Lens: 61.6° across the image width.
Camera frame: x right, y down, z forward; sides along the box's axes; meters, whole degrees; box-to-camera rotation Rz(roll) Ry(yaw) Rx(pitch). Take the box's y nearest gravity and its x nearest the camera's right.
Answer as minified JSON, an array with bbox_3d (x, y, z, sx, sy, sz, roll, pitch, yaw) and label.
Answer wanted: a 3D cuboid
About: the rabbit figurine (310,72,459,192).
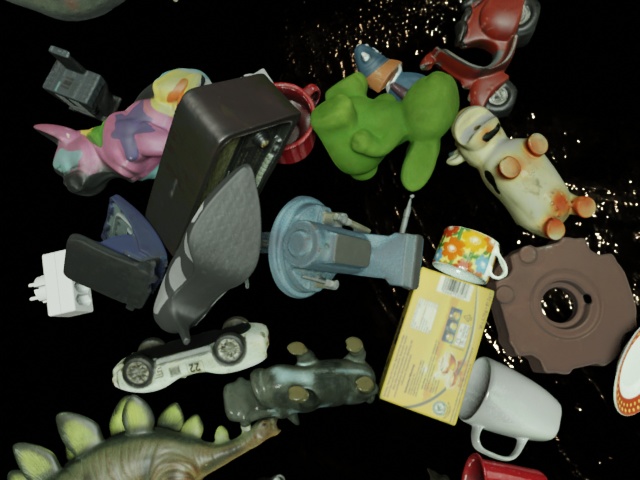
[{"bbox_3d":[0.096,-0.140,0.677,0.170,0.121,0.159,-15,112,28],"label":"rabbit figurine"}]

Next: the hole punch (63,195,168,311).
[{"bbox_3d":[-0.252,0.018,0.692,0.116,0.142,0.092,30,47,-10],"label":"hole punch"}]

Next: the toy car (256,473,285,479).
[{"bbox_3d":[-0.063,0.370,0.634,0.103,0.109,0.161,39,72,-14],"label":"toy car"}]

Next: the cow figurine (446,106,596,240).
[{"bbox_3d":[0.242,-0.091,0.688,0.085,0.127,0.195,-42,94,-3],"label":"cow figurine"}]

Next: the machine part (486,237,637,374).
[{"bbox_3d":[0.302,0.082,0.675,0.179,0.056,0.179,0,81,3],"label":"machine part"}]

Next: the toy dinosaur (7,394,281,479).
[{"bbox_3d":[-0.274,0.307,0.654,0.471,0.105,0.198,-23,72,-10],"label":"toy dinosaur"}]

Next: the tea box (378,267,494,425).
[{"bbox_3d":[0.143,0.129,0.670,0.098,0.068,0.169,20,83,7],"label":"tea box"}]

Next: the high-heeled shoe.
[{"bbox_3d":[-0.138,0.012,0.652,0.086,0.145,0.248,20,103,-26],"label":"high-heeled shoe"}]

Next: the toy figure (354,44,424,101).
[{"bbox_3d":[0.108,-0.213,0.737,0.154,0.064,0.057,34,96,8],"label":"toy figure"}]

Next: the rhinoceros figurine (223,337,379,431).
[{"bbox_3d":[-0.023,0.178,0.658,0.190,0.112,0.073,-8,57,-11],"label":"rhinoceros figurine"}]

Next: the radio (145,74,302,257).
[{"bbox_3d":[-0.120,-0.085,0.641,0.131,0.229,0.073,-31,77,-40],"label":"radio"}]

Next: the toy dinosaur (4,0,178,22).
[{"bbox_3d":[-0.337,-0.390,0.777,0.405,0.131,0.192,-28,79,5],"label":"toy dinosaur"}]

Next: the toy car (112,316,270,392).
[{"bbox_3d":[-0.163,0.147,0.683,0.202,0.073,0.056,-15,101,1],"label":"toy car"}]

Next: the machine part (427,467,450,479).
[{"bbox_3d":[0.131,0.350,0.646,0.084,0.039,0.138,20,91,16],"label":"machine part"}]

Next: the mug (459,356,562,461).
[{"bbox_3d":[0.228,0.207,0.641,0.107,0.080,0.109,22,58,-3],"label":"mug"}]

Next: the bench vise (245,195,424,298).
[{"bbox_3d":[-0.002,0.009,0.666,0.241,0.223,0.128,4,97,37],"label":"bench vise"}]

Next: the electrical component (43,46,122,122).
[{"bbox_3d":[-0.333,-0.211,0.738,0.075,0.119,0.047,21,82,5],"label":"electrical component"}]

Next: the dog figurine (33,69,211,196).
[{"bbox_3d":[-0.263,-0.148,0.730,0.219,0.108,0.191,8,81,8],"label":"dog figurine"}]

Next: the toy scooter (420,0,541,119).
[{"bbox_3d":[0.214,-0.263,0.734,0.135,0.075,0.183,16,86,6],"label":"toy scooter"}]
